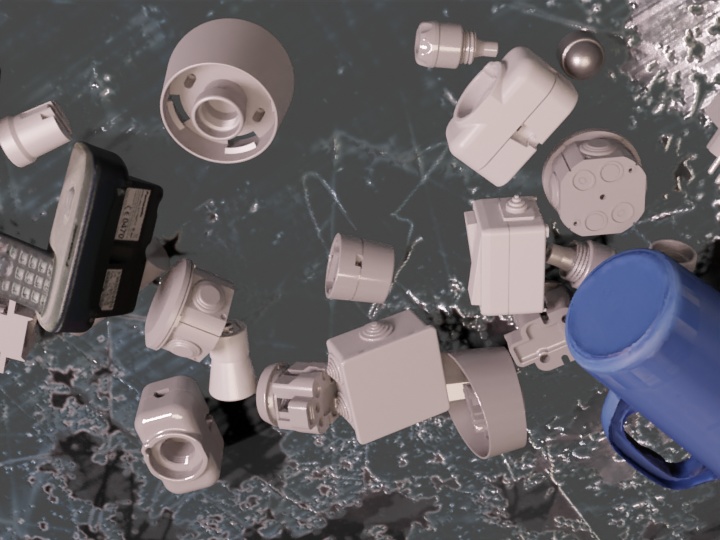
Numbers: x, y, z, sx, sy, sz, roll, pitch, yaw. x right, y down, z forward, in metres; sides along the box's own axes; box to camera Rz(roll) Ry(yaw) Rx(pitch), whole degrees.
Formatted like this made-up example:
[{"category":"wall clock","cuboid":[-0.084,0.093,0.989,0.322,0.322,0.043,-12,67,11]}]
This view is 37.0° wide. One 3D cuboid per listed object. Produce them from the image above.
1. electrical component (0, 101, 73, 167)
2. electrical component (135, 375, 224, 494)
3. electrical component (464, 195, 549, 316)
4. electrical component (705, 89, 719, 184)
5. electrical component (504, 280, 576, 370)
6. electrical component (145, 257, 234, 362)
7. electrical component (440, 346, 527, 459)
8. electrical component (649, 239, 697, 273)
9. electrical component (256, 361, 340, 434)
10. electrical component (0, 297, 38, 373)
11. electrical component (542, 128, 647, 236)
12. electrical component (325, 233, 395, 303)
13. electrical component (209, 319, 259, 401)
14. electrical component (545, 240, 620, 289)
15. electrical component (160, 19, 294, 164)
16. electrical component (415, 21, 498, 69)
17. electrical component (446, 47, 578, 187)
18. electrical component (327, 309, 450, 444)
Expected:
[{"category":"electrical component","cuboid":[-0.253,-0.107,0.838,0.046,0.040,0.040,-23,118,5]},{"category":"electrical component","cuboid":[-0.163,0.152,0.975,0.054,0.059,0.095,-16,118,7]},{"category":"electrical component","cuboid":[0.119,-0.017,0.886,0.061,0.061,0.096,-4,119,0]},{"category":"electrical component","cuboid":[0.298,-0.103,0.840,0.047,0.065,0.076,22,116,-14]},{"category":"electrical component","cuboid":[0.163,0.045,0.925,0.078,0.057,0.058,-25,117,12]},{"category":"electrical component","cuboid":[-0.144,0.034,0.898,0.051,0.080,0.080,23,116,-20]},{"category":"electrical component","cuboid":[0.109,0.115,0.942,0.064,0.099,0.099,-10,119,-3]},{"category":"electrical component","cuboid":[0.262,0.003,0.915,0.040,0.040,0.046,1,125,-2]},{"category":"electrical component","cuboid":[-0.054,0.111,0.949,0.057,0.078,0.058,2,111,25]},{"category":"electrical component","cuboid":[-0.308,0.041,0.918,0.064,0.042,0.081,15,117,-8]},{"category":"electrical component","cuboid":[0.190,-0.069,0.865,0.080,0.051,0.080,-1,119,-1]},{"category":"electrical component","cuboid":[0.000,0.000,0.897,0.047,0.055,0.055,10,119,-11]},{"category":"electrical component","cuboid":[-0.114,0.076,0.945,0.044,0.044,0.065,-4,115,0]},{"category":"electrical component","cuboid":[0.187,-0.005,0.906,0.062,0.043,0.043,18,117,-10]},{"category":"electrical component","cuboid":[-0.103,-0.134,0.827,0.099,0.064,0.099,3,131,4]},{"category":"electrical component","cuboid":[0.074,-0.169,0.815,0.061,0.035,0.035,3,119,-6]},{"category":"electrical component","cuboid":[0.113,-0.121,0.832,0.059,0.053,0.095,33,113,-18]},{"category":"electrical component","cuboid":[0.024,0.091,0.938,0.100,0.048,0.099,-20,119,-14]}]
